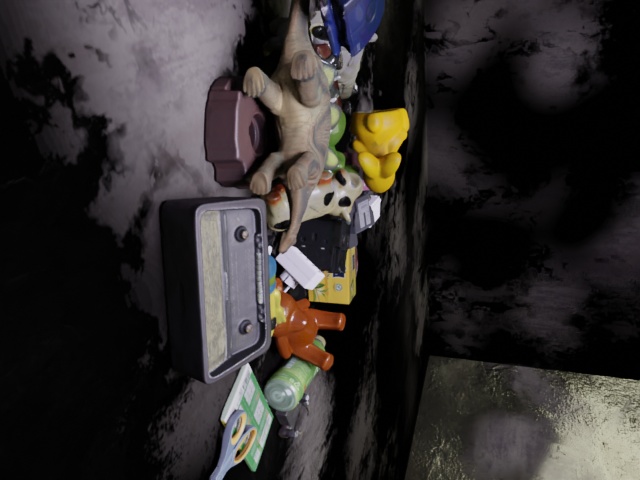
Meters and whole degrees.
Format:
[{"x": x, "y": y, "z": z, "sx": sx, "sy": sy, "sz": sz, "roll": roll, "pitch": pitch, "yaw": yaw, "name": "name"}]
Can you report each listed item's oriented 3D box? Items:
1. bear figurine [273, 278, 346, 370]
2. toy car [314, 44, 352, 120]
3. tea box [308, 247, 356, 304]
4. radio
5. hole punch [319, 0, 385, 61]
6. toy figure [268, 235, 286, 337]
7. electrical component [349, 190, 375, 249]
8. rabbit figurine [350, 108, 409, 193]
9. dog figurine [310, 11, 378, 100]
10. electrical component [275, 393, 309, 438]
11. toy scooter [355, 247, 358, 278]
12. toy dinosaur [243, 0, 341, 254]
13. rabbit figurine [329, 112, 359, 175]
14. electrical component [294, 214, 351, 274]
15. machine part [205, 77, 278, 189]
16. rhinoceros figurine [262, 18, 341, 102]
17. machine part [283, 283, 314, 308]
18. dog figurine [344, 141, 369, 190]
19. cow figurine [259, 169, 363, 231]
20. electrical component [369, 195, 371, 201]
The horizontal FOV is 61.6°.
[{"x": -0.039, "y": 0.151, "z": 0.971, "sx": 0.195, "sy": 0.132, "sz": 0.120, "roll": 68, "pitch": 39, "yaw": -64, "name": "bear figurine"}, {"x": 0.010, "y": -0.304, "z": 1.079, "sx": 0.202, "sy": 0.089, "sz": 0.053, "roll": 73, "pitch": 22, "yaw": -58, "name": "toy car"}, {"x": 0.025, "y": 0.051, "z": 1.193, "sx": 0.068, "sy": 0.098, "sz": 0.169, "roll": -38, "pitch": 127, "yaw": -67, "name": "tea box"}, {"x": -0.131, "y": 0.057, "z": 0.708, "sx": 0.131, "sy": 0.073, "sz": 0.229, "roll": -16, "pitch": 111, "yaw": -52, "name": "radio"}, {"x": 0.049, "y": -0.350, "z": 0.807, "sx": 0.142, "sy": 0.092, "sz": 0.116, "roll": 66, "pitch": 25, "yaw": -67, "name": "hole punch"}, {"x": -0.108, "y": 0.080, "z": 0.824, "sx": 0.089, "sy": 0.082, "sz": 0.180, "roll": -27, "pitch": 128, "yaw": -48, "name": "toy figure"}, {"x": 0.074, "y": -0.039, "z": 1.108, "sx": 0.075, "sy": 0.048, "sz": 0.119, "roll": -22, "pitch": 112, "yaw": -47, "name": "electrical component"}, {"x": 0.125, "y": -0.175, "z": 1.089, "sx": 0.162, "sy": 0.122, "sz": 0.173, "roll": -88, "pitch": 177, "yaw": -69, "name": "rabbit figurine"}, {"x": 0.018, "y": -0.365, "z": 1.135, "sx": 0.190, "sy": 0.172, "sz": 0.121, "roll": 111, "pitch": -37, "yaw": -52, "name": "dog figurine"}, {"x": -0.054, "y": 0.345, "z": 1.081, "sx": 0.102, "sy": 0.045, "sz": 0.078, "roll": -66, "pitch": 154, "yaw": -48, "name": "electrical component"}, {"x": 0.053, "y": 0.050, "z": 1.313, "sx": 0.184, "sy": 0.075, "sz": 0.135, "roll": -64, "pitch": 151, "yaw": -57, "name": "toy scooter"}, {"x": -0.031, "y": -0.212, "z": 0.810, "sx": 0.198, "sy": 0.105, "sz": 0.470, "roll": -12, "pitch": 107, "yaw": -74, "name": "toy dinosaur"}, {"x": -0.006, "y": -0.173, "z": 1.039, "sx": 0.159, "sy": 0.121, "sz": 0.170, "roll": -19, "pitch": 126, "yaw": -48, "name": "rabbit figurine"}, {"x": -0.002, "y": -0.003, "z": 1.065, "sx": 0.058, "sy": 0.115, "sz": 0.134, "roll": 5, "pitch": 89, "yaw": -71, "name": "electrical component"}, {"x": -0.110, "y": -0.160, "z": 0.813, "sx": 0.179, "sy": 0.056, "sz": 0.179, "roll": 2, "pitch": 90, "yaw": -71, "name": "machine part"}, {"x": -0.024, "y": -0.316, "z": 0.960, "sx": 0.190, "sy": 0.112, "sz": 0.073, "roll": 50, "pitch": 43, "yaw": -53, "name": "rhinoceros figurine"}, {"x": -0.042, "y": 0.133, "z": 1.100, "sx": 0.084, "sy": 0.039, "sz": 0.138, "roll": -50, "pitch": 142, "yaw": -48, "name": "machine part"}, {"x": 0.057, "y": -0.132, "z": 1.247, "sx": 0.219, "sy": 0.109, "sz": 0.191, "roll": 57, "pitch": 39, "yaw": -65, "name": "dog figurine"}, {"x": -0.009, "y": -0.072, "z": 0.956, "sx": 0.086, "sy": 0.195, "sz": 0.127, "roll": 51, "pitch": -25, "yaw": 41, "name": "cow figurine"}, {"x": 0.072, "y": -0.068, "z": 1.193, "sx": 0.021, "sy": 0.094, "sz": 0.063, "roll": 54, "pitch": 26, "yaw": 2, "name": "electrical component"}]
